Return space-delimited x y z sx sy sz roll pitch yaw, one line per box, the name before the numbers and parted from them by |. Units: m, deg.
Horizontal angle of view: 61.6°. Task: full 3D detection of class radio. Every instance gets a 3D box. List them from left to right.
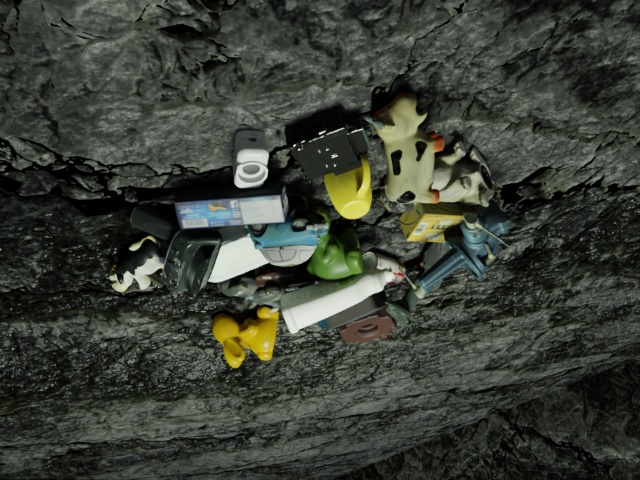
radio | 0.088 0.159 1.334 0.131 0.073 0.229 -24 170 13

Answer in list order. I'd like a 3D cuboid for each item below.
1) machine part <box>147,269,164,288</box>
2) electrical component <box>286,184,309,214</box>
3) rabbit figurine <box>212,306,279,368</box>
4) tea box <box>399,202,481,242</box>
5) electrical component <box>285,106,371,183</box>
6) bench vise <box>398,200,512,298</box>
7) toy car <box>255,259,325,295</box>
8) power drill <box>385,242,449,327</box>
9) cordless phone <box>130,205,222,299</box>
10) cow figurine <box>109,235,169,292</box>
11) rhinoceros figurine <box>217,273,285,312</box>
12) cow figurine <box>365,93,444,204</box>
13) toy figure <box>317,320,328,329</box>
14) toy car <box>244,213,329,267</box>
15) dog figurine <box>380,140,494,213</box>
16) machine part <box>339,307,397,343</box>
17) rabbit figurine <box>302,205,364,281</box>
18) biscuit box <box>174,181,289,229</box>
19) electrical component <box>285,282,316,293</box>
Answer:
machine part | -0.322 0.071 1.202 0.139 0.039 0.084 -16 140 9
electrical component | -0.072 -0.078 1.055 0.102 0.045 0.078 14 137 -32
rabbit figurine | -0.205 0.253 1.422 0.173 0.162 0.122 16 152 -9
tea box | 0.274 -0.048 1.182 0.169 0.068 0.098 2 143 -22
electrical component | 0.018 -0.168 0.944 0.134 0.058 0.114 -19 147 12
bench vise | 0.290 0.034 1.120 0.240 0.129 0.223 -39 160 5
toy car | -0.047 0.073 1.236 0.202 0.089 0.053 -5 160 -8
power drill | 0.243 0.098 1.305 0.086 0.207 0.231 27 161 19
cordless phone | -0.296 0.020 1.052 0.184 0.089 0.146 25 123 -2
cow figurine | -0.387 0.052 1.126 0.167 0.068 0.098 -26 138 14
rhinoceros figurine | -0.154 0.123 1.294 0.190 0.073 0.112 22 132 -39
cow figurine | 0.146 -0.157 0.935 0.127 0.086 0.194 -5 114 -8
toy figure | 0.065 0.198 1.486 0.154 0.057 0.064 -26 -179 18
toy car | -0.062 0.000 1.052 0.162 0.102 0.109 0 -176 25
dog figurine | 0.235 -0.103 1.085 0.191 0.121 0.172 -21 144 39
machine part | 0.137 0.244 1.570 0.179 0.056 0.179 -7 145 -5
rabbit figurine | -0.002 -0.003 1.154 0.159 0.121 0.170 -16 128 18
biscuit box | -0.162 -0.064 0.992 0.203 0.063 0.059 -3 120 8
electrical component | -0.030 0.098 1.297 0.119 0.075 0.047 -17 144 2
